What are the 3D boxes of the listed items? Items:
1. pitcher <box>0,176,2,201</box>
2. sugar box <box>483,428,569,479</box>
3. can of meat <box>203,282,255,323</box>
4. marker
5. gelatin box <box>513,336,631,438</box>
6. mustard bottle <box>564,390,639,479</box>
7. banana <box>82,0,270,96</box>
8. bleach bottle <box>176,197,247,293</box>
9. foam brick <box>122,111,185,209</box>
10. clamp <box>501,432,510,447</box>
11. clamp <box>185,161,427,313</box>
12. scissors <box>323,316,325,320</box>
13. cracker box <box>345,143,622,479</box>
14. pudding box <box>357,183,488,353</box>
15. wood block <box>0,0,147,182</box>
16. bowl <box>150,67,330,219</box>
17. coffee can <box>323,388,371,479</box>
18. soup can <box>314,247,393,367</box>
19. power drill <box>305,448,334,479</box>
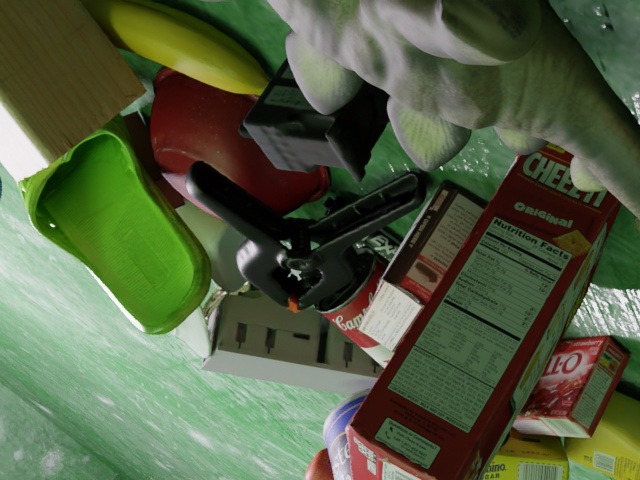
[{"bbox_3d":[-0.437,-0.113,1.134,0.149,0.145,0.243,16,152,8],"label":"pitcher"},{"bbox_3d":[0.152,0.172,0.888,0.093,0.048,0.176,5,-172,6],"label":"sugar box"},{"bbox_3d":[-0.075,0.092,1.155,0.084,0.057,0.102,37,159,-19],"label":"can of meat"},{"bbox_3d":[0.053,0.005,0.838,0.121,0.020,0.020,36,159,-8],"label":"marker"},{"bbox_3d":[0.184,0.112,0.813,0.030,0.073,0.089,39,159,-15],"label":"gelatin box"},{"bbox_3d":[0.290,0.179,0.833,0.192,0.058,0.096,22,152,25],"label":"mustard bottle"},{"bbox_3d":[-0.116,-0.137,0.739,0.198,0.037,0.069,24,156,20],"label":"banana"},{"bbox_3d":[-0.172,-0.043,0.989,0.251,0.068,0.102,26,158,23],"label":"bleach bottle"},{"bbox_3d":[-0.157,-0.059,0.903,0.078,0.051,0.053,58,171,28],"label":"foam brick"},{"bbox_3d":[0.125,0.113,0.855,0.039,0.120,0.171,12,162,-1],"label":"clamp"},{"bbox_3d":[-0.005,0.001,0.803,0.164,0.036,0.210,1,153,4],"label":"clamp"},{"bbox_3d":[0.069,0.135,1.102,0.202,0.016,0.096,33,160,2],"label":"scissors"},{"bbox_3d":[0.097,0.065,0.641,0.072,0.213,0.164,28,158,17],"label":"cracker box"},{"bbox_3d":[0.070,0.022,0.753,0.039,0.090,0.113,30,158,7],"label":"pudding box"},{"bbox_3d":[-0.224,-0.152,0.719,0.206,0.090,0.090,55,153,-14],"label":"wood block"},{"bbox_3d":[-0.075,-0.061,0.824,0.162,0.055,0.162,28,159,12],"label":"bowl"},{"bbox_3d":[0.065,0.213,0.931,0.102,0.103,0.140,50,-164,-38],"label":"coffee can"},{"bbox_3d":[0.053,0.063,0.895,0.102,0.068,0.069,43,157,-23],"label":"soup can"},{"bbox_3d":[0.093,0.234,1.069,0.184,0.187,0.057,30,117,8],"label":"power drill"}]
